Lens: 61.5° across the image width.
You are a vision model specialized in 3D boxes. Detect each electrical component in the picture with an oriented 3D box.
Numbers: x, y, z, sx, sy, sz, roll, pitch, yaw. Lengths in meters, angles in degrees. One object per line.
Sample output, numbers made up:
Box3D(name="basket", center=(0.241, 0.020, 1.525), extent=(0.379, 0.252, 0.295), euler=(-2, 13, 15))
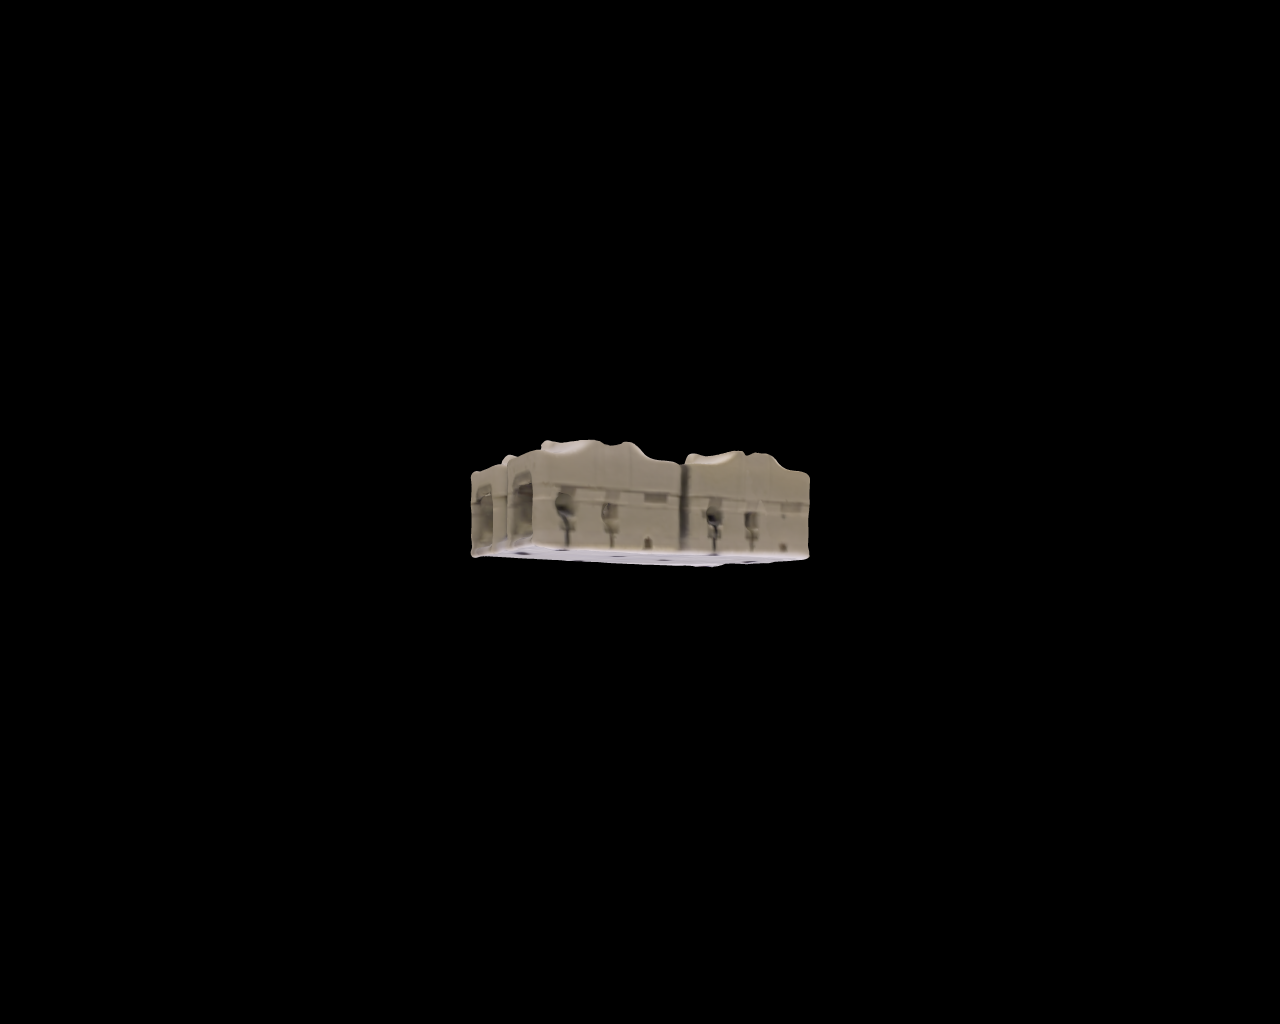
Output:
Box3D(name="electrical component", center=(0.001, -0.003, 0.650), extent=(0.186, 0.060, 0.105), euler=(4, -7, -29))
